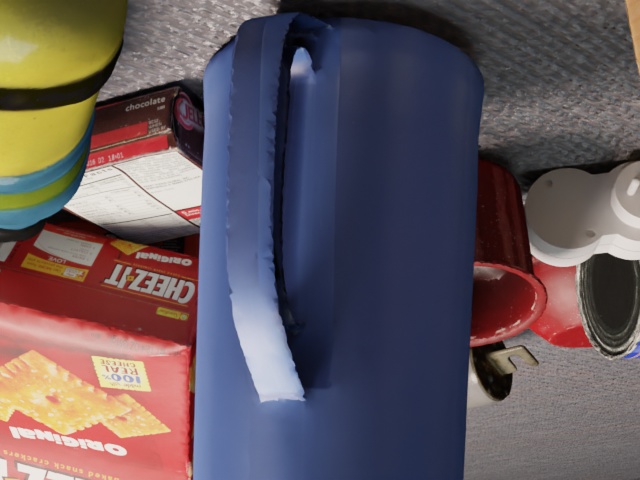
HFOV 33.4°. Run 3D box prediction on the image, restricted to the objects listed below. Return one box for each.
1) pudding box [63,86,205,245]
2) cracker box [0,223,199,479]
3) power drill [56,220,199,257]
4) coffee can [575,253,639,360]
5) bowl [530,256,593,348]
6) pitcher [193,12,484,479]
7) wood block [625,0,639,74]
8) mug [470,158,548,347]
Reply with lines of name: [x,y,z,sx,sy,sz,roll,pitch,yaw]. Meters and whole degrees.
pudding box: [-0.087,-0.035,0.560,0.090,0.039,0.113,-10,158,19]
cracker box: [-0.148,0.088,0.639,0.164,0.072,0.214,13,135,5]
power drill: [-0.137,0.041,0.740,0.184,0.057,0.188,-1,162,-3]
coffee can: [0.260,0.028,0.725,0.140,0.103,0.103,-1,161,-11]
bowl: [0.223,0.048,0.849,0.162,0.055,0.162,-5,160,-2]
pitcher: [0.002,0.032,0.461,0.149,0.243,0.145,12,157,-25]
wood block: [0.209,-0.107,0.342,0.090,0.091,0.207,10,157,-34]
mug: [0.075,-0.001,0.614,0.093,0.081,0.117,-17,142,22]
